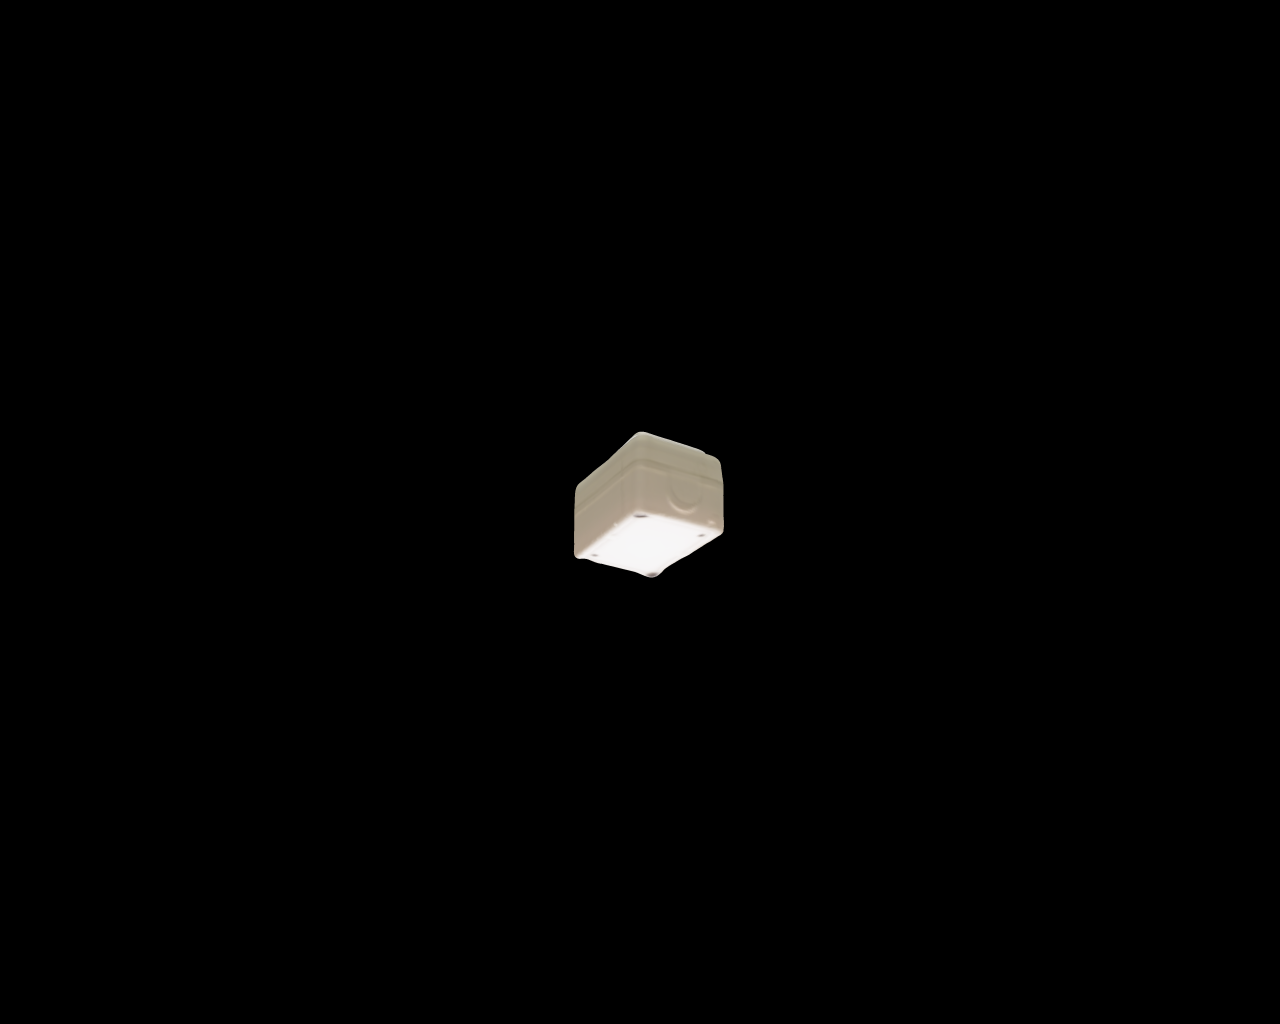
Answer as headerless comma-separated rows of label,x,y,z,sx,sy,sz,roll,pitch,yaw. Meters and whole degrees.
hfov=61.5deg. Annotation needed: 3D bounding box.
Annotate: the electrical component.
electrical component,0.001,-0.003,0.650,0.062,0.061,0.096,16,-31,-28
